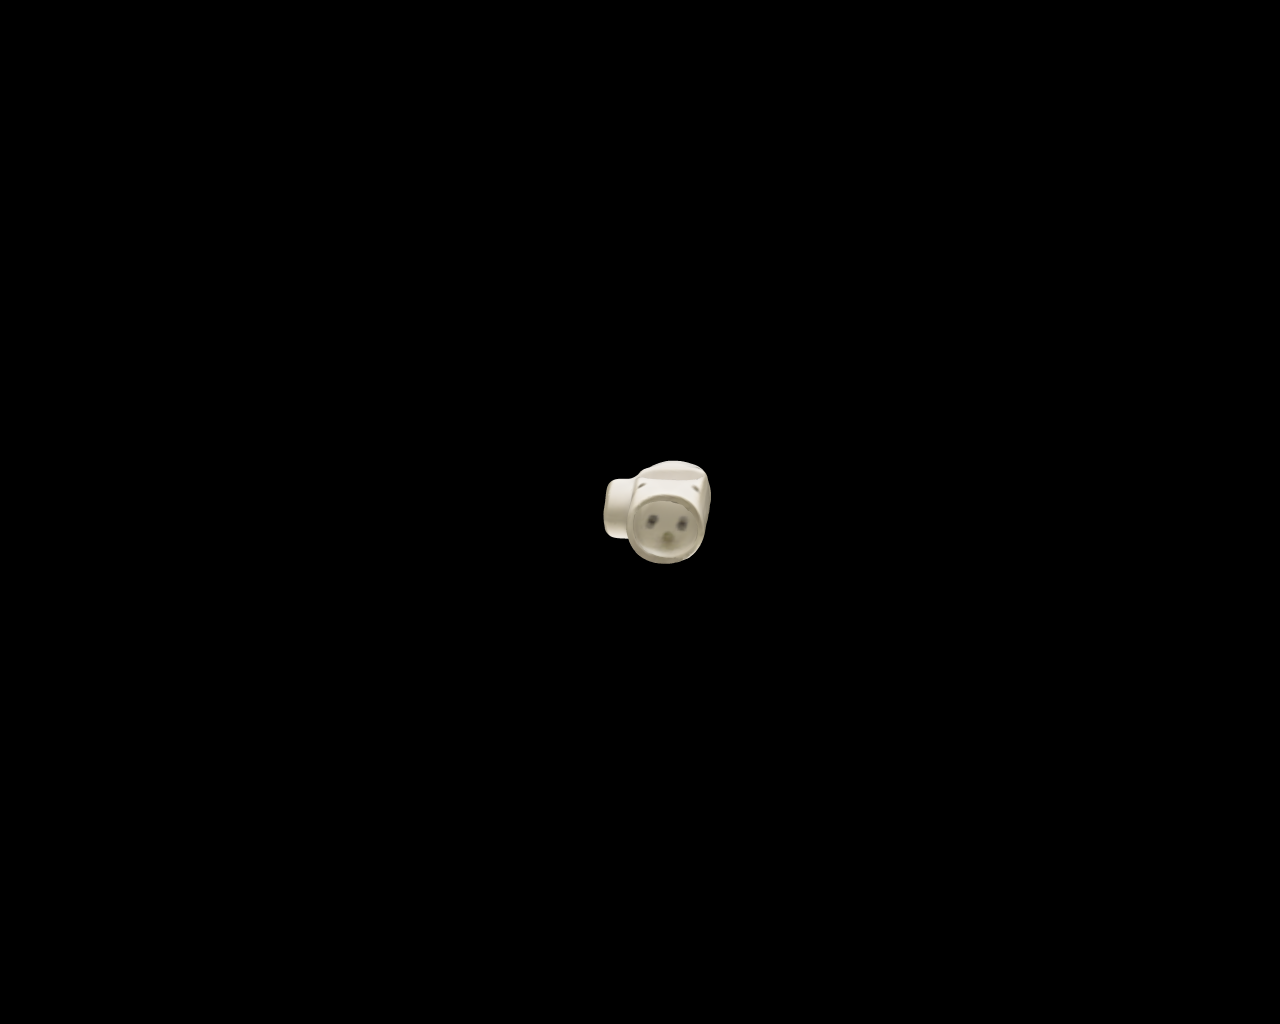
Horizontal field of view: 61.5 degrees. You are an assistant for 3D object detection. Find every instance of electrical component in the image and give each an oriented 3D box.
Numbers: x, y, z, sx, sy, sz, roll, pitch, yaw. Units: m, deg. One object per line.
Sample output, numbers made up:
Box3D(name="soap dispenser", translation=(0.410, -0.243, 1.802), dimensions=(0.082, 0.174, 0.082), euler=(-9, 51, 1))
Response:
Box3D(name="electrical component", translation=(0.001, -0.003, 0.650), dimensions=(0.079, 0.043, 0.077), euler=(2, 18, 7))
